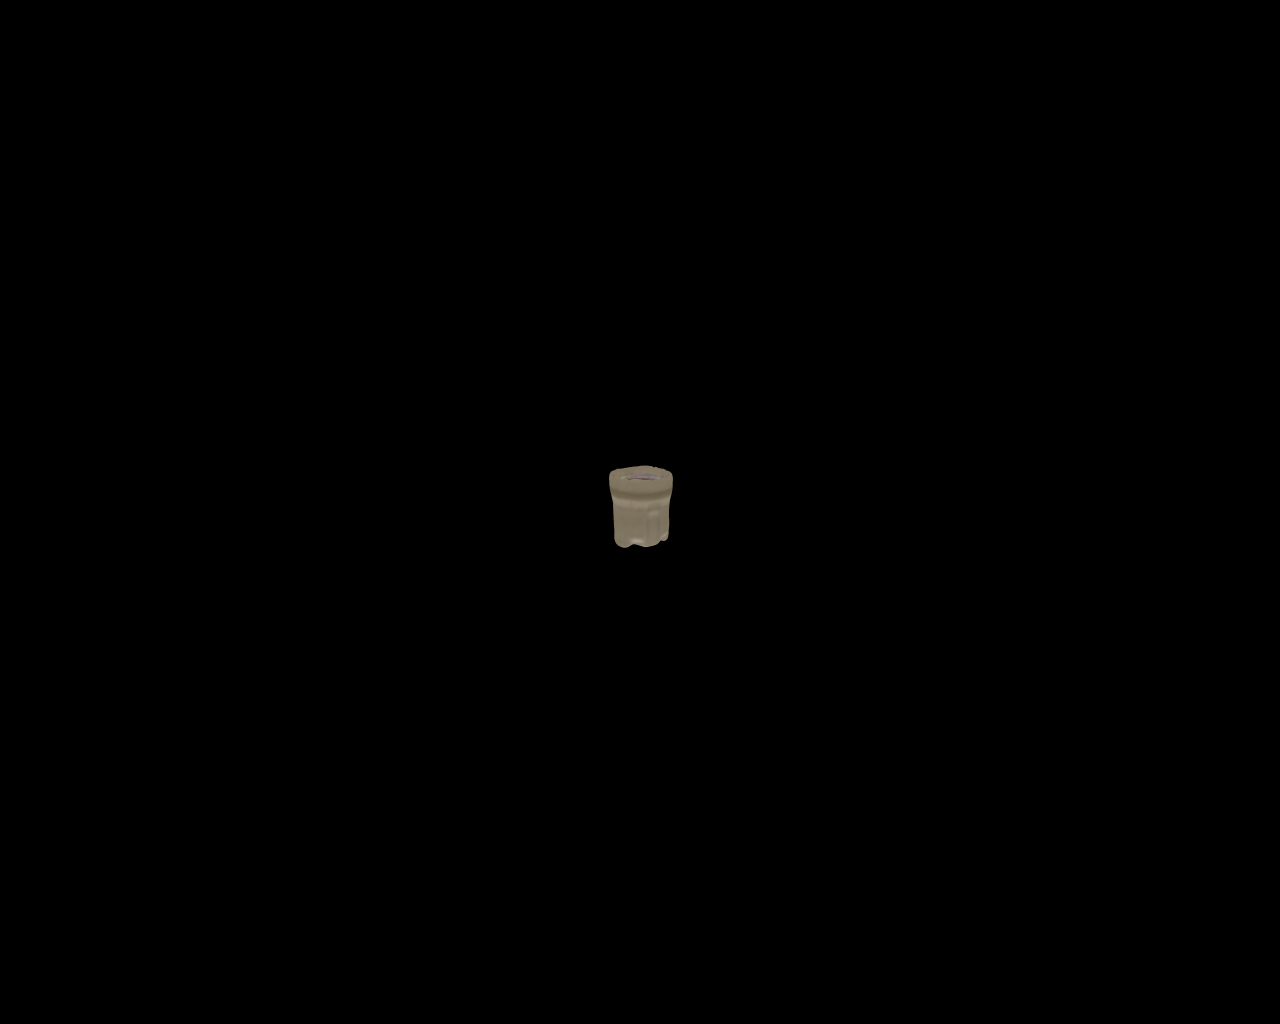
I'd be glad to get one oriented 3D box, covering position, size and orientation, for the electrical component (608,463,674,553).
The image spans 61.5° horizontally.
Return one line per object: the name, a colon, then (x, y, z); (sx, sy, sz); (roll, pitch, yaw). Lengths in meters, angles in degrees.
electrical component: (0.001, -0.003, 0.650); (0.040, 0.046, 0.040); (0, 17, 0)
